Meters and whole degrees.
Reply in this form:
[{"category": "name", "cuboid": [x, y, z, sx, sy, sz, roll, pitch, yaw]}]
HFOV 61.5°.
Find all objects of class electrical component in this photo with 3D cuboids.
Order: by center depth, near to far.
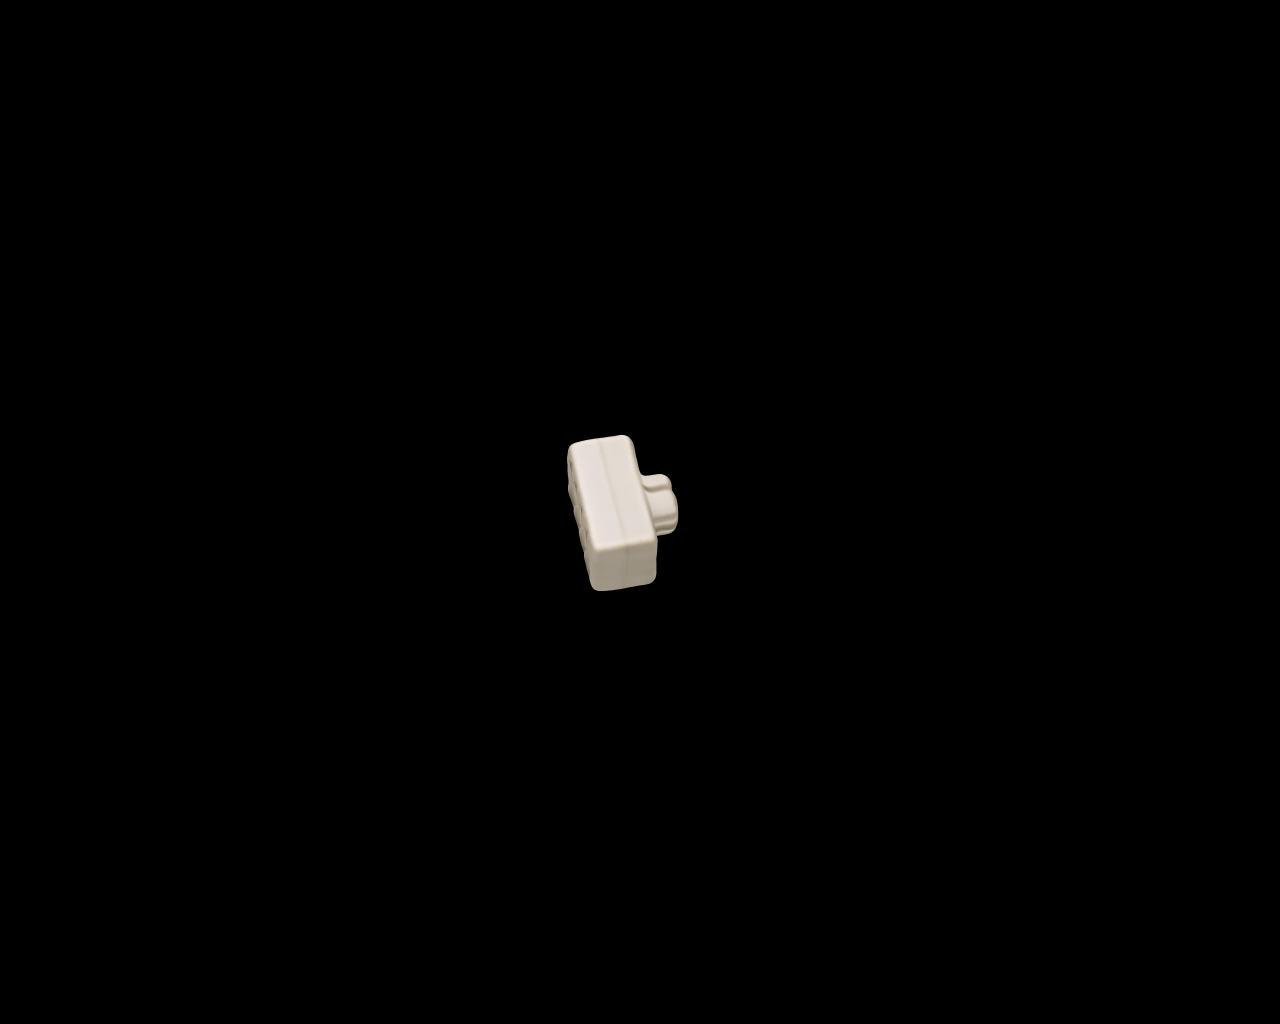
[{"category": "electrical component", "cuboid": [0.001, -0.003, 0.650, 0.076, 0.083, 0.047, -9, -36, -7]}]
